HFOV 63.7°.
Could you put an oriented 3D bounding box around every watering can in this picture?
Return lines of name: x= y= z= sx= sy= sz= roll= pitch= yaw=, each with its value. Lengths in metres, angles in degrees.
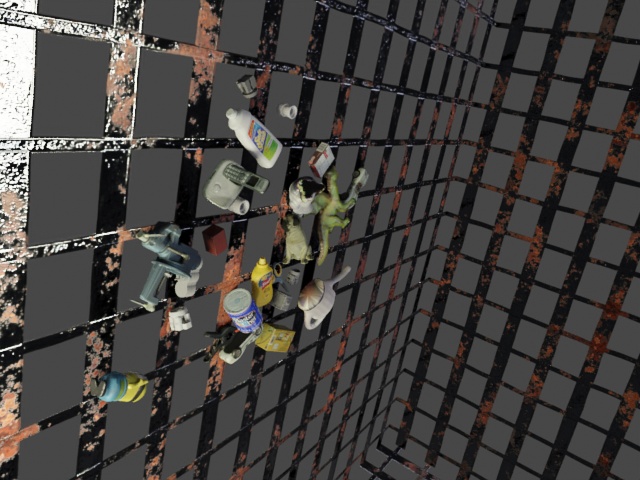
watering can: x=0.017 y=0.232 z=2.301 sx=0.351 sy=0.105 sz=0.220 roll=-60 pitch=149 yaw=-13

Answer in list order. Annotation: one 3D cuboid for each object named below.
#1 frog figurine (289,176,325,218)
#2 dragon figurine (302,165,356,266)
frog figurine: x=-0.067 y=-0.165 z=1.956 sx=0.140 sy=0.122 sz=0.156 roll=-60 pitch=-174 yaw=-31
dragon figurine: x=0.006 y=-0.107 z=2.118 sx=0.240 sy=0.123 sz=0.412 roll=24 pitch=85 yaw=-43
